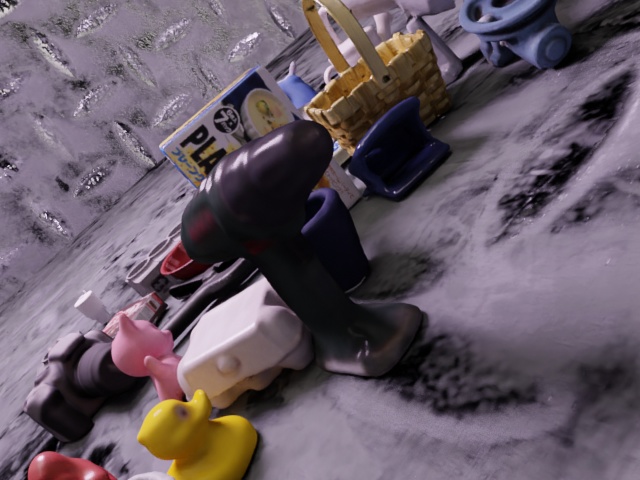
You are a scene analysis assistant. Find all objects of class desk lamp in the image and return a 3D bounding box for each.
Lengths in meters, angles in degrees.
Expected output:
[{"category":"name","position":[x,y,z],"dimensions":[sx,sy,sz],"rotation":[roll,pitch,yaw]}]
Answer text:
[{"category":"desk lamp","position":[0.137,-0.336,0.884],"dimensions":[0.203,0.214,0.118],"rotation":[-30,24,24]}]

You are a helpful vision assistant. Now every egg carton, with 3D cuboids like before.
[{"category":"egg carton","position":[-0.071,0.102,0.566],"dimensions":[0.150,0.069,0.107],"rotation":[-32,23,20]}]

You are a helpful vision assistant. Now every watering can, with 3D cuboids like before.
[{"category":"watering can","position":[0.069,-0.351,1.050],"dimensions":[0.100,0.194,0.173],"rotation":[-12,35,49]}]

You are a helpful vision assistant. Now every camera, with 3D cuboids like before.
[{"category":"camera","position":[-0.311,0.180,0.759],"dimensions":[0.136,0.101,0.143],"rotation":[-17,31,45]}]

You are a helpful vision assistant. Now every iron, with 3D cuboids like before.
[{"category":"iron","position":[-0.098,-0.231,1.158],"dimensions":[0.258,0.142,0.118],"rotation":[-40,22,0]}]

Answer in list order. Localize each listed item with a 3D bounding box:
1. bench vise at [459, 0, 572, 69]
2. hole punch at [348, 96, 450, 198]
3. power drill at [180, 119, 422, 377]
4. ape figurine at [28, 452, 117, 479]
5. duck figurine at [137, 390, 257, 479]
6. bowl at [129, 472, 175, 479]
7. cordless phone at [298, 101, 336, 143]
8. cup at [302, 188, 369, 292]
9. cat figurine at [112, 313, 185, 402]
[{"category":"bench vise","position":[0.205,-0.315,0.724],"dimensions":[0.121,0.220,0.207],"rotation":[-43,22,-7]},{"category":"hole punch","position":[0.083,-0.114,0.705],"dimensions":[0.109,0.091,0.101],"rotation":[-43,22,-9]},{"category":"power drill","position":[-0.015,0.014,0.456],"dimensions":[0.228,0.209,0.076],"rotation":[-10,36,51]},{"category":"ape figurine","position":[-0.236,0.237,0.541],"dimensions":[0.077,0.092,0.076],"rotation":[-34,23,15]},{"category":"duck figurine","position":[-0.113,0.174,0.472],"dimensions":[0.105,0.086,0.077],"rotation":[-51,24,-25]},{"category":"bowl","position":[-0.131,0.247,0.374],"dimensions":[0.167,0.075,0.167],"rotation":[-33,23,16]},{"category":"cordless phone","position":[-0.051,-0.224,1.009],"dimensions":[0.147,0.185,0.094],"rotation":[-23,27,35]},{"category":"cup","position":[0.006,0.002,0.601],"dimensions":[0.091,0.095,0.117],"rotation":[-33,23,18]},{"category":"cat figurine","position":[-0.182,0.131,0.624],"dimensions":[0.067,0.118,0.127],"rotation":[-46,22,-15]}]
